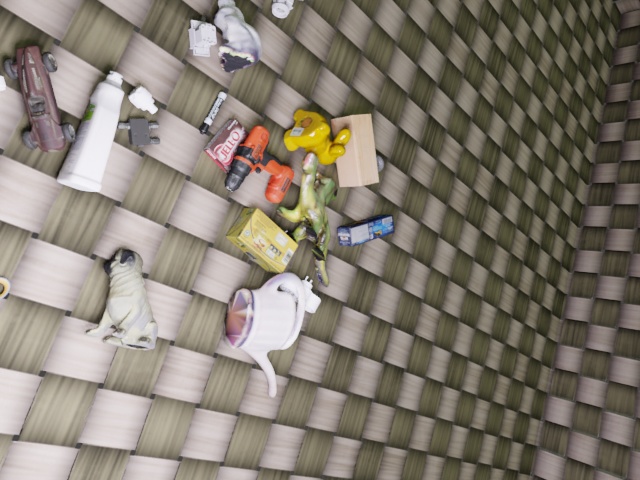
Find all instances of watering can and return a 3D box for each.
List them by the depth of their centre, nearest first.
[{"bbox_3d":[-0.147,0.248,1.333,0.223,0.104,0.347,13,93,-39],"label":"watering can"}]

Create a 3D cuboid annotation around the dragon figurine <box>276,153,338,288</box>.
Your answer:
[{"bbox_3d":[0.004,-0.073,1.458,0.248,0.122,0.401,-60,147,-33],"label":"dragon figurine"}]

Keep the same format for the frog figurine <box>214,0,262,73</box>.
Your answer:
[{"bbox_3d":[-0.200,-0.510,1.266,0.136,0.122,0.161,37,54,-72],"label":"frog figurine"}]
